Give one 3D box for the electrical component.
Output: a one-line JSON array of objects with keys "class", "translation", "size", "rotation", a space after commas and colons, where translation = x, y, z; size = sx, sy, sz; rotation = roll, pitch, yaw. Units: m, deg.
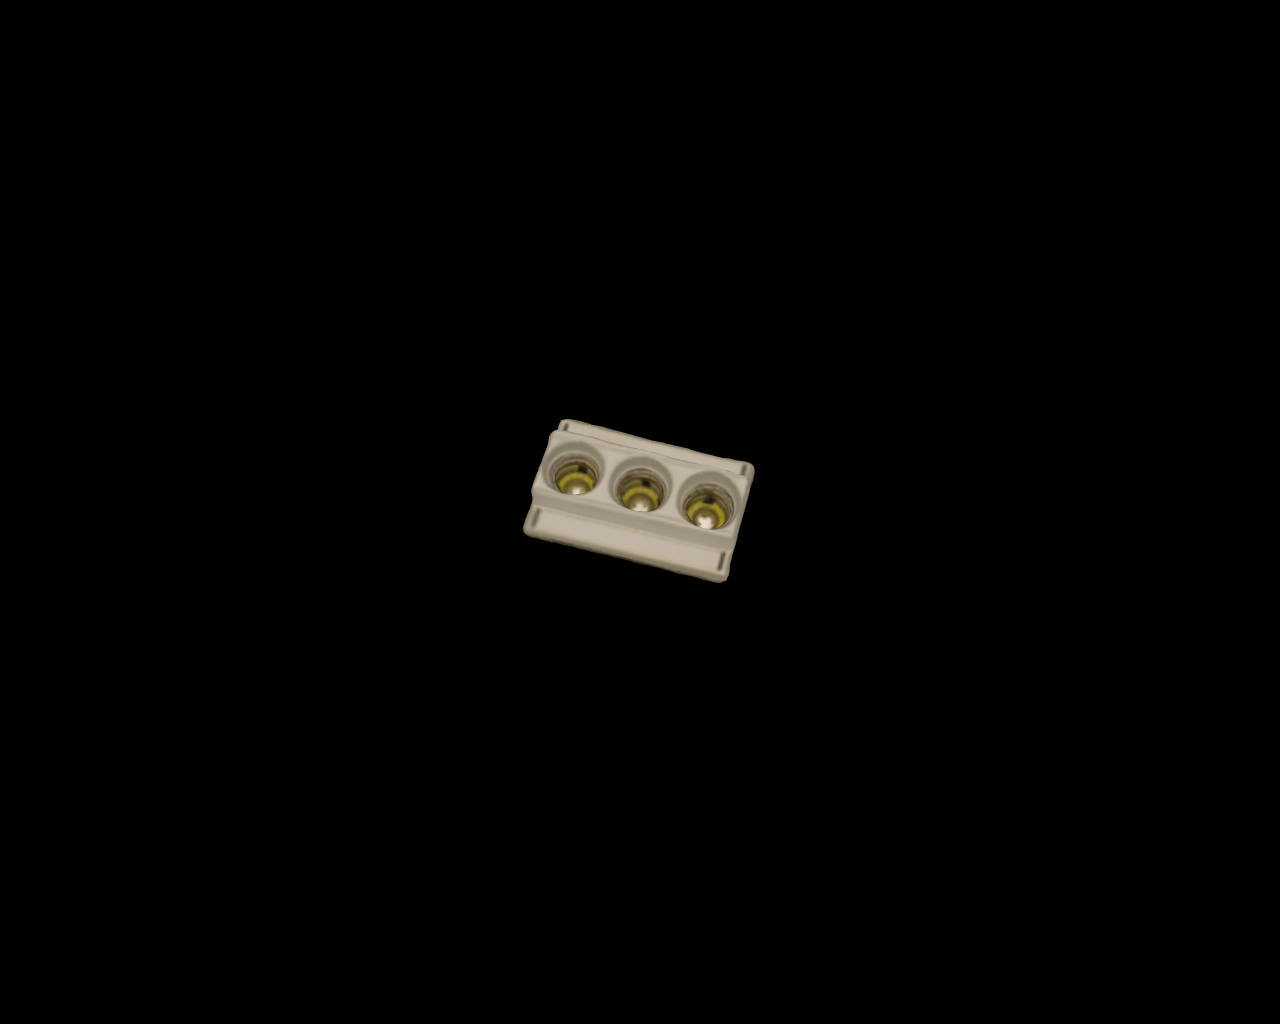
[{"class": "electrical component", "translation": [0.001, -0.003, 0.650], "size": [0.121, 0.079, 0.063], "rotation": [14, -26, 7]}]
